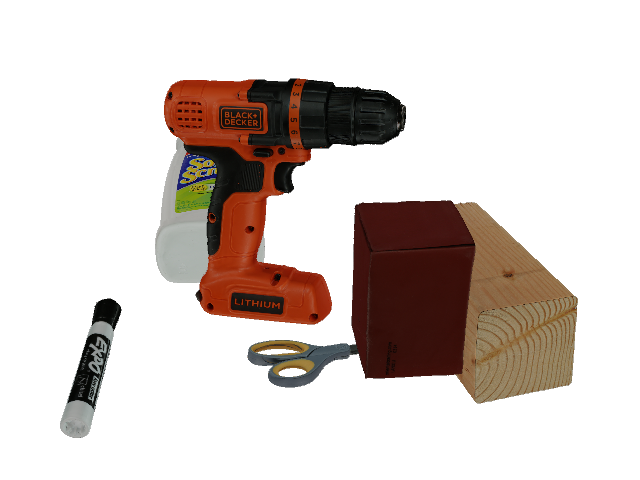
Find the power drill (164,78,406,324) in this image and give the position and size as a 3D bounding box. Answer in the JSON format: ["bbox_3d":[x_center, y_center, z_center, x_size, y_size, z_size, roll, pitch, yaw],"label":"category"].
[{"bbox_3d":[-0.028,-0.032,0.824,0.184,0.188,0.057,5,17,14],"label":"power drill"}]

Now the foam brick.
[{"bbox_3d":[0.045,0.024,0.542,0.053,0.078,0.051,-2,31,-6],"label":"foam brick"}]

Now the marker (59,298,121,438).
[{"bbox_3d":[-0.151,0.081,0.711,0.020,0.020,0.121,0,37,2],"label":"marker"}]

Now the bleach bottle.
[{"bbox_3d":[-0.114,-0.055,1.060,0.102,0.068,0.251,-3,33,-8],"label":"bleach bottle"}]

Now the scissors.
[{"bbox_3d":[0.019,0.136,1.209,0.201,0.016,0.096,0,25,-8],"label":"scissors"}]

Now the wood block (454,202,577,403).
[{"bbox_3d":[0.141,0.048,0.970,0.090,0.090,0.206,-9,26,-13],"label":"wood block"}]
